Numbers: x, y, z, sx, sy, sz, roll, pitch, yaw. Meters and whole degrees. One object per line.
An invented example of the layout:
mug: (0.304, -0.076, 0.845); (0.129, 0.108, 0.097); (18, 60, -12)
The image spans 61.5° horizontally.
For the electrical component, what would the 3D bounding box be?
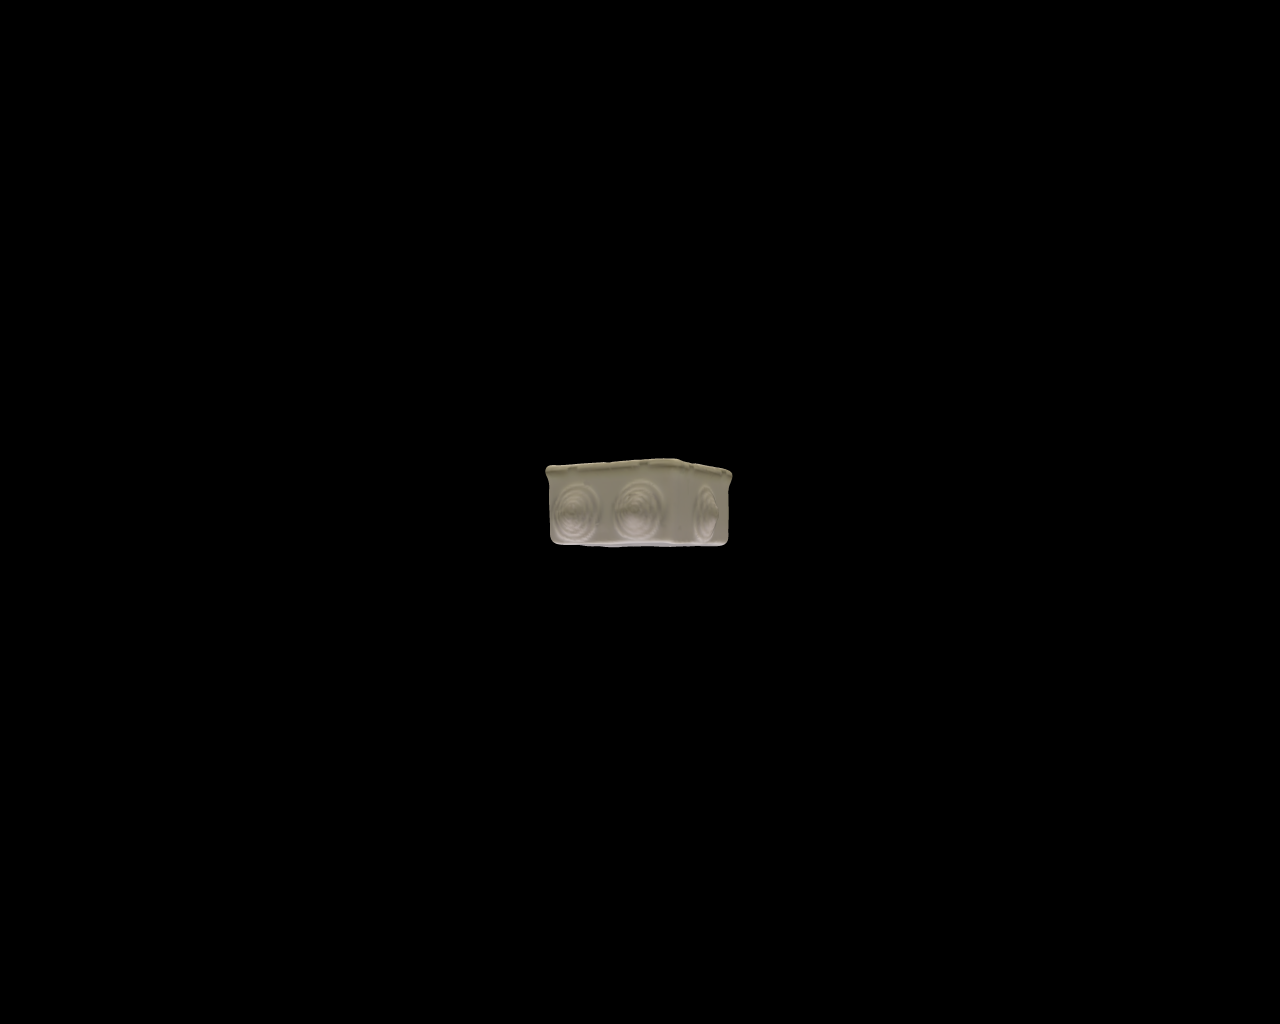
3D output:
electrical component: (0.001, -0.003, 0.650); (0.100, 0.048, 0.100); (-2, -3, 27)
